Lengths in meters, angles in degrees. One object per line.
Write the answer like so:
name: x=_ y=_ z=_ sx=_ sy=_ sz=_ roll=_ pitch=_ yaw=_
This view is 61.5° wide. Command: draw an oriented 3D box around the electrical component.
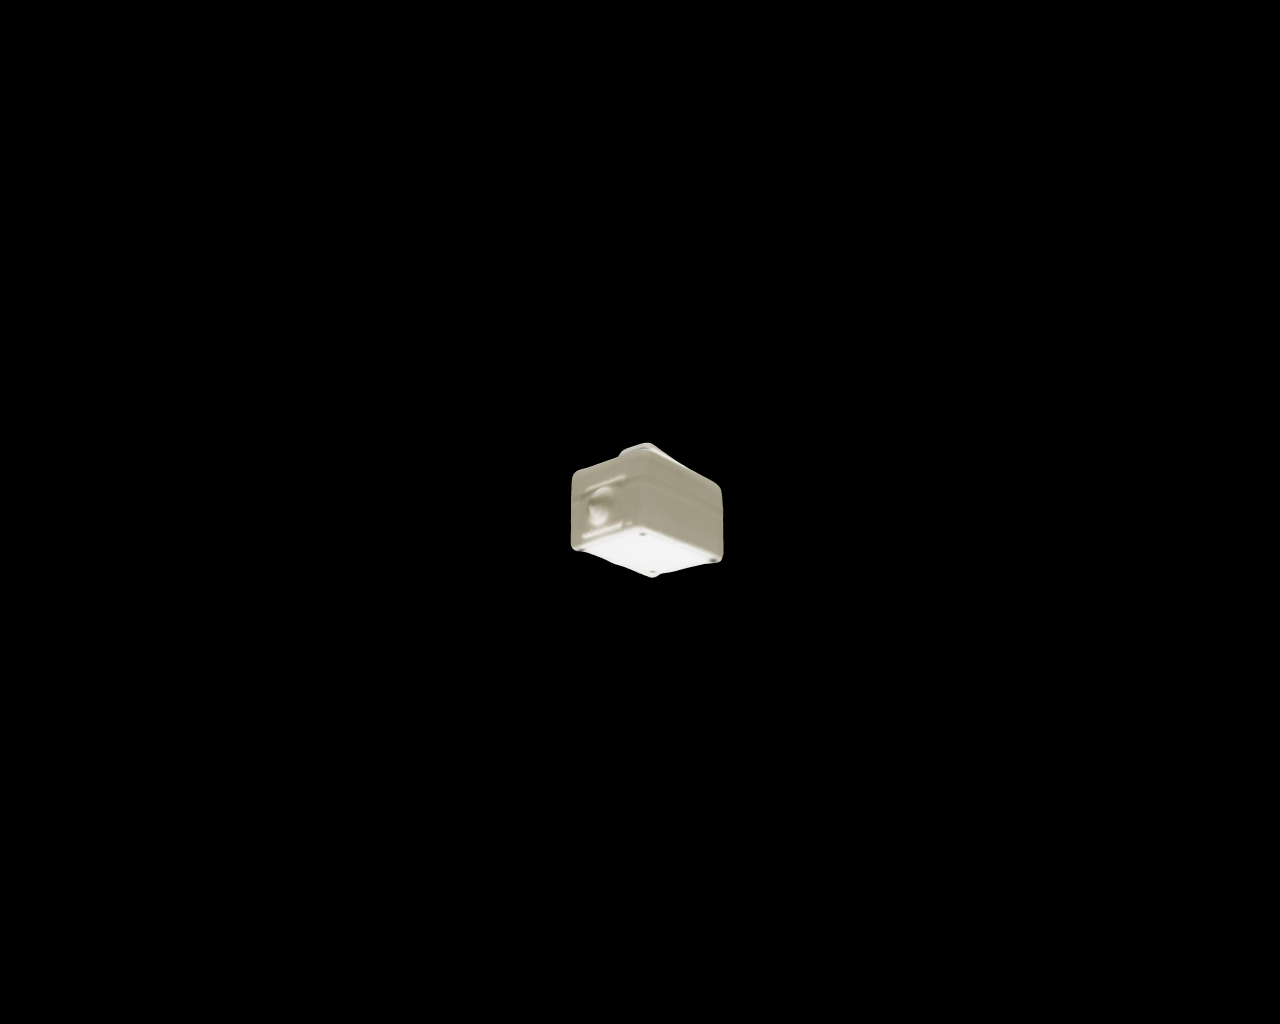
electrical component: x=0.001 y=-0.003 z=0.650 sx=0.061 sy=0.061 sz=0.096 roll=-17 pitch=-27 yaw=37
